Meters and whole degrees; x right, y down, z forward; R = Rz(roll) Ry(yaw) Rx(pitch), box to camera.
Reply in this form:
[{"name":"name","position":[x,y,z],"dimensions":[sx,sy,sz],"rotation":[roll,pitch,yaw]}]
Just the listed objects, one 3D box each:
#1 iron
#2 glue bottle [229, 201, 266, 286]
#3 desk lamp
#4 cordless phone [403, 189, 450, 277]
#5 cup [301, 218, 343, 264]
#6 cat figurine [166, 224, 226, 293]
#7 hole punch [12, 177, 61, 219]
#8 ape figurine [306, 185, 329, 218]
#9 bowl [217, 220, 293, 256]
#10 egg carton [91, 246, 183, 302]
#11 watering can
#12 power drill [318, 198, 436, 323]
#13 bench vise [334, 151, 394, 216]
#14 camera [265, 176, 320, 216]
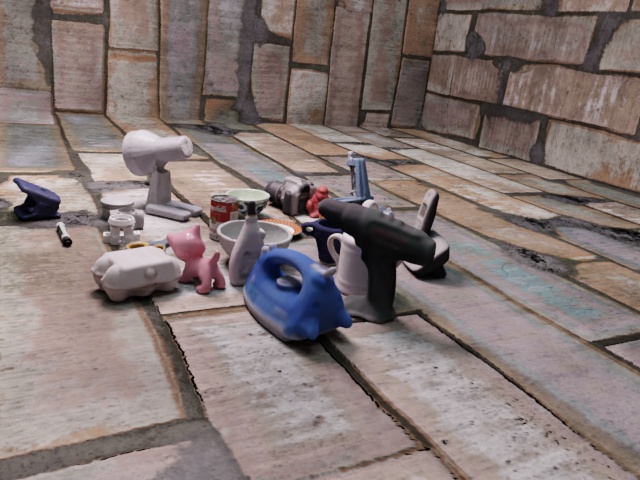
[{"name":"iron","position":[-0.058,0.076,1.019],"dimensions":[0.119,0.141,0.257],"rotation":[-11,26,-41]},{"name":"glue bottle","position":[-0.139,0.006,1.143],"dimensions":[0.078,0.173,0.037],"rotation":[-3,21,-26]},{"name":"desk lamp","position":[-0.413,-0.178,1.515],"dimensions":[0.202,0.213,0.118],"rotation":[13,20,17]},{"name":"cordless phone","position":[0.252,-0.018,1.330],"dimensions":[0.094,0.185,0.147],"rotation":[2,20,-14]},{"name":"cup","position":[0.012,0.005,1.319],"dimensions":[0.118,0.095,0.091],"rotation":[6,19,-4]},{"name":"cat figurine","position":[-0.242,0.029,1.124],"dimensions":[0.127,0.118,0.067],"rotation":[19,23,32]},{"name":"hole punch","position":[-0.689,-0.106,1.396],"dimensions":[0.101,0.091,0.108],"rotation":[-9,24,-38]},{"name":"ape figurine","position":[0.002,-0.114,1.663],"dimensions":[0.077,0.092,0.076],"rotation":[10,19,9]},{"name":"bowl","position":[-0.146,0.014,1.267],"dimensions":[0.167,0.075,0.167],"rotation":[6,19,-2]},{"name":"egg carton","position":[-0.340,0.061,1.070],"dimensions":[0.151,0.069,0.107],"rotation":[-11,26,-42]},{"name":"watering can","position":[0.100,0.014,1.171],"dimensions":[0.173,0.194,0.101],"rotation":[8,19,2]},{"name":"power drill","position":[0.094,0.041,1.070],"dimensions":[0.229,0.208,0.076],"rotation":[12,20,14]},{"name":"bench vise","position":[0.117,-0.115,1.509],"dimensions":[0.206,0.220,0.122],"rotation":[16,21,25]},{"name":"camera","position":[-0.084,-0.144,1.705],"dimensions":[0.136,0.101,0.144],"rotation":[19,23,32]}]
